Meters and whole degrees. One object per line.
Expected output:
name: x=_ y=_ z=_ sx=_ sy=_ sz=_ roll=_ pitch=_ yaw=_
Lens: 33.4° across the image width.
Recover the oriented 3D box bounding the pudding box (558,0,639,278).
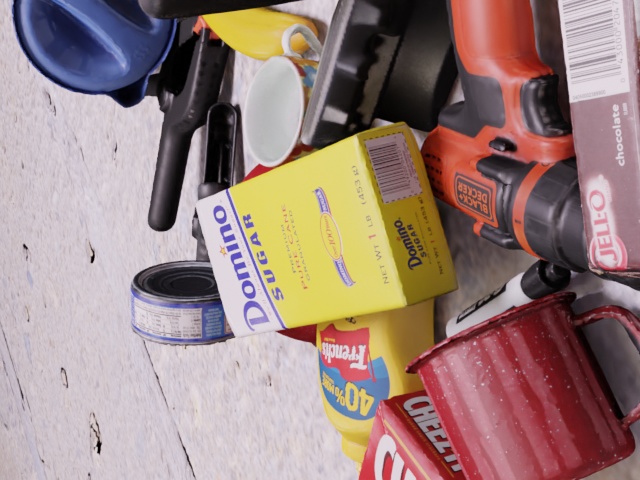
pudding box: x=0.140 y=-0.048 z=0.401 sx=0.039 sy=0.089 sz=0.113 roll=2 pitch=100 yaw=61

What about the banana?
banana: x=-0.059 y=-0.177 z=0.792 sx=0.198 sy=0.037 sz=0.070 roll=56 pitch=145 yaw=39

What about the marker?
marker: x=0.098 y=0.034 z=0.565 sx=0.121 sy=0.020 sz=0.020 roll=130 pitch=125 yaw=-65

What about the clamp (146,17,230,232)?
clamp: x=-0.121 y=-0.113 z=0.922 sx=0.210 sy=0.036 sz=0.164 roll=-42 pitch=53 yaw=55

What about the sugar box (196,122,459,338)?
sugar box: x=-0.004 y=0.001 z=0.611 sx=0.177 sy=0.048 sz=0.093 roll=-18 pitch=88 yaw=52

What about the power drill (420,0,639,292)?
power drill: x=0.099 y=-0.081 z=0.482 sx=0.185 sy=0.057 sz=0.188 roll=32 pitch=133 yaw=58

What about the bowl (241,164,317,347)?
bowl: x=-0.026 y=0.006 z=0.770 sx=0.162 sy=0.055 sz=0.162 roll=30 pitch=125 yaw=56

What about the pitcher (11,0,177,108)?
pitcher: x=-0.220 y=-0.217 z=0.962 sx=0.149 sy=0.144 sz=0.243 roll=-69 pitch=23 yaw=6

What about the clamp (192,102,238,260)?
clamp: x=-0.086 y=-0.012 z=0.863 sx=0.120 sy=0.039 sz=0.171 roll=-81 pitch=-4 yaw=-58

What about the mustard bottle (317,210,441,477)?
mustard bottle: x=0.034 y=0.064 z=0.671 sx=0.096 sy=0.058 sz=0.192 roll=22 pitch=118 yaw=52

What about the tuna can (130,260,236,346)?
tuna can: x=-0.090 y=0.043 z=0.747 sx=0.086 sy=0.086 sz=0.034 roll=30 pitch=123 yaw=56

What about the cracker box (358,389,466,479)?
cracker box: x=0.078 y=0.217 z=0.622 sx=0.164 sy=0.072 sz=0.214 roll=49 pitch=139 yaw=44

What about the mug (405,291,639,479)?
mug: x=0.109 y=0.076 z=0.516 sx=0.117 sy=0.093 sz=0.081 roll=-30 pitch=74 yaw=23
